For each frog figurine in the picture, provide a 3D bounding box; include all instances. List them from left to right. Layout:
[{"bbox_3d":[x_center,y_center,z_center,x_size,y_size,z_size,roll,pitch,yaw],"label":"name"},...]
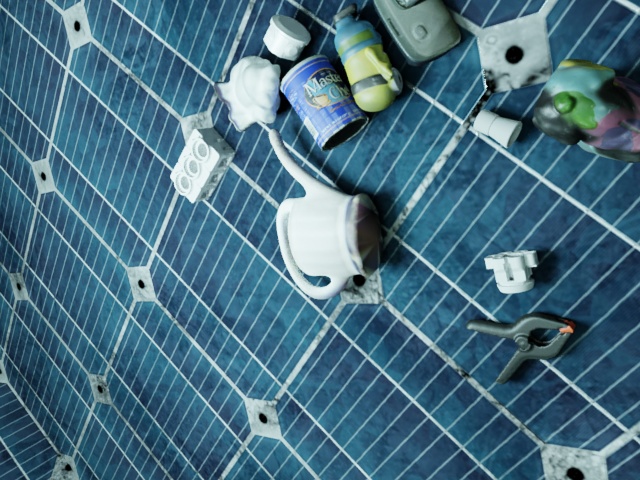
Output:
[{"bbox_3d":[-0.113,-0.294,0.985,0.123,0.139,0.157,2,-20,-42],"label":"frog figurine"}]

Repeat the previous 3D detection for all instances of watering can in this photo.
[{"bbox_3d":[0.003,-0.050,0.984,0.224,0.345,0.105,-3,12,34],"label":"watering can"}]
